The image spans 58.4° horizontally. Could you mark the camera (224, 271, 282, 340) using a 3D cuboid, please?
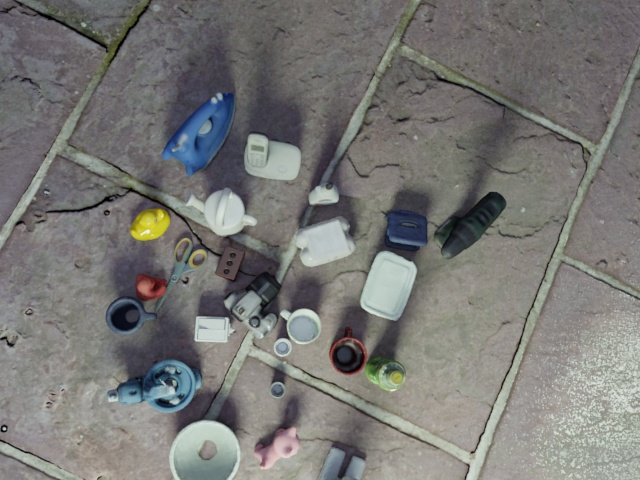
[{"bbox_3d":[-0.150,0.156,1.430,0.143,0.100,0.137,43,80,1],"label":"camera"}]

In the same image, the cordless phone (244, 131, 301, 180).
[{"bbox_3d":[-0.119,-0.219,1.444,0.147,0.185,0.094,5,81,-5],"label":"cordless phone"}]

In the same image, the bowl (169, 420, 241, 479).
[{"bbox_3d":[-0.273,0.514,1.380,0.167,0.074,0.167,1,82,-6],"label":"bowl"}]

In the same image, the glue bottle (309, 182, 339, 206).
[{"bbox_3d":[0.015,-0.121,1.451,0.078,0.173,0.037,-8,83,-7],"label":"glue bottle"}]

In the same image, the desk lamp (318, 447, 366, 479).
[{"bbox_3d":[0.039,0.612,1.328,0.118,0.213,0.203,23,80,-2],"label":"desk lamp"}]

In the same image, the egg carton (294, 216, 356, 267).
[{"bbox_3d":[0.014,0.005,1.485,0.150,0.069,0.107,-19,84,-8],"label":"egg carton"}]

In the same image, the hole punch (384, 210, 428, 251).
[{"bbox_3d":[0.226,-0.029,1.501,0.108,0.091,0.101,8,81,-5],"label":"hole punch"}]

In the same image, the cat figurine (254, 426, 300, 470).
[{"bbox_3d":[-0.097,0.504,1.378,0.128,0.117,0.067,-38,87,-10],"label":"cat figurine"}]

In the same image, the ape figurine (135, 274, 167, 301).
[{"bbox_3d":[-0.424,0.114,1.412,0.076,0.092,0.078,-42,88,-10],"label":"ape figurine"}]

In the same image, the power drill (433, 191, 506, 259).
[{"bbox_3d":[0.366,-0.024,1.456,0.230,0.208,0.075,-44,88,-10],"label":"power drill"}]

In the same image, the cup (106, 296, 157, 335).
[{"bbox_3d":[-0.451,0.185,1.397,0.118,0.095,0.092,1,82,-6],"label":"cup"}]

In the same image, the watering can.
[{"bbox_3d":[-0.242,-0.072,1.406,0.173,0.194,0.101,-4,82,-6],"label":"watering can"}]

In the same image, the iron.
[{"bbox_3d":[-0.297,-0.298,1.459,0.118,0.141,0.258,33,80,0],"label":"iron"}]

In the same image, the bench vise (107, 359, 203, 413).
[{"bbox_3d":[-0.382,0.355,1.317,0.207,0.219,0.121,-27,85,-9],"label":"bench vise"}]

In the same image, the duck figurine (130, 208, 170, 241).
[{"bbox_3d":[-0.431,-0.044,1.436,0.104,0.086,0.077,-32,86,-9],"label":"duck figurine"}]
